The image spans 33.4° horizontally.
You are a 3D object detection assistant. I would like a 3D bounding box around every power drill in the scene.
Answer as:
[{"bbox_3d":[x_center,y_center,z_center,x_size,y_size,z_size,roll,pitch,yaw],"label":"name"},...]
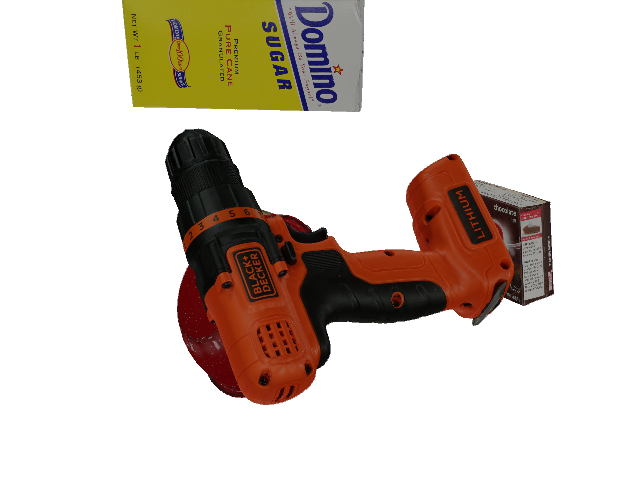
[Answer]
[{"bbox_3d":[0.009,-0.001,0.655,0.187,0.184,0.057,-11,-27,-21],"label":"power drill"}]

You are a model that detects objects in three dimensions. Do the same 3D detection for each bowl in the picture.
[{"bbox_3d":[-0.072,0.047,0.891,0.055,0.162,0.162,22,-13,-37],"label":"bowl"}]

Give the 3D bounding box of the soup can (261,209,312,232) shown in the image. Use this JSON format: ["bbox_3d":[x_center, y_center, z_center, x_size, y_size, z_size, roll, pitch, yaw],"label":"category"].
[{"bbox_3d":[-0.068,0.000,1.198,0.102,0.068,0.068,20,10,29],"label":"soup can"}]

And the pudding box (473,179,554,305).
[{"bbox_3d":[0.161,-0.001,0.959,0.039,0.090,0.114,-15,18,-25],"label":"pudding box"}]

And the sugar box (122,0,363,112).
[{"bbox_3d":[-0.055,-0.147,0.804,0.176,0.093,0.048,2,33,5],"label":"sugar box"}]
